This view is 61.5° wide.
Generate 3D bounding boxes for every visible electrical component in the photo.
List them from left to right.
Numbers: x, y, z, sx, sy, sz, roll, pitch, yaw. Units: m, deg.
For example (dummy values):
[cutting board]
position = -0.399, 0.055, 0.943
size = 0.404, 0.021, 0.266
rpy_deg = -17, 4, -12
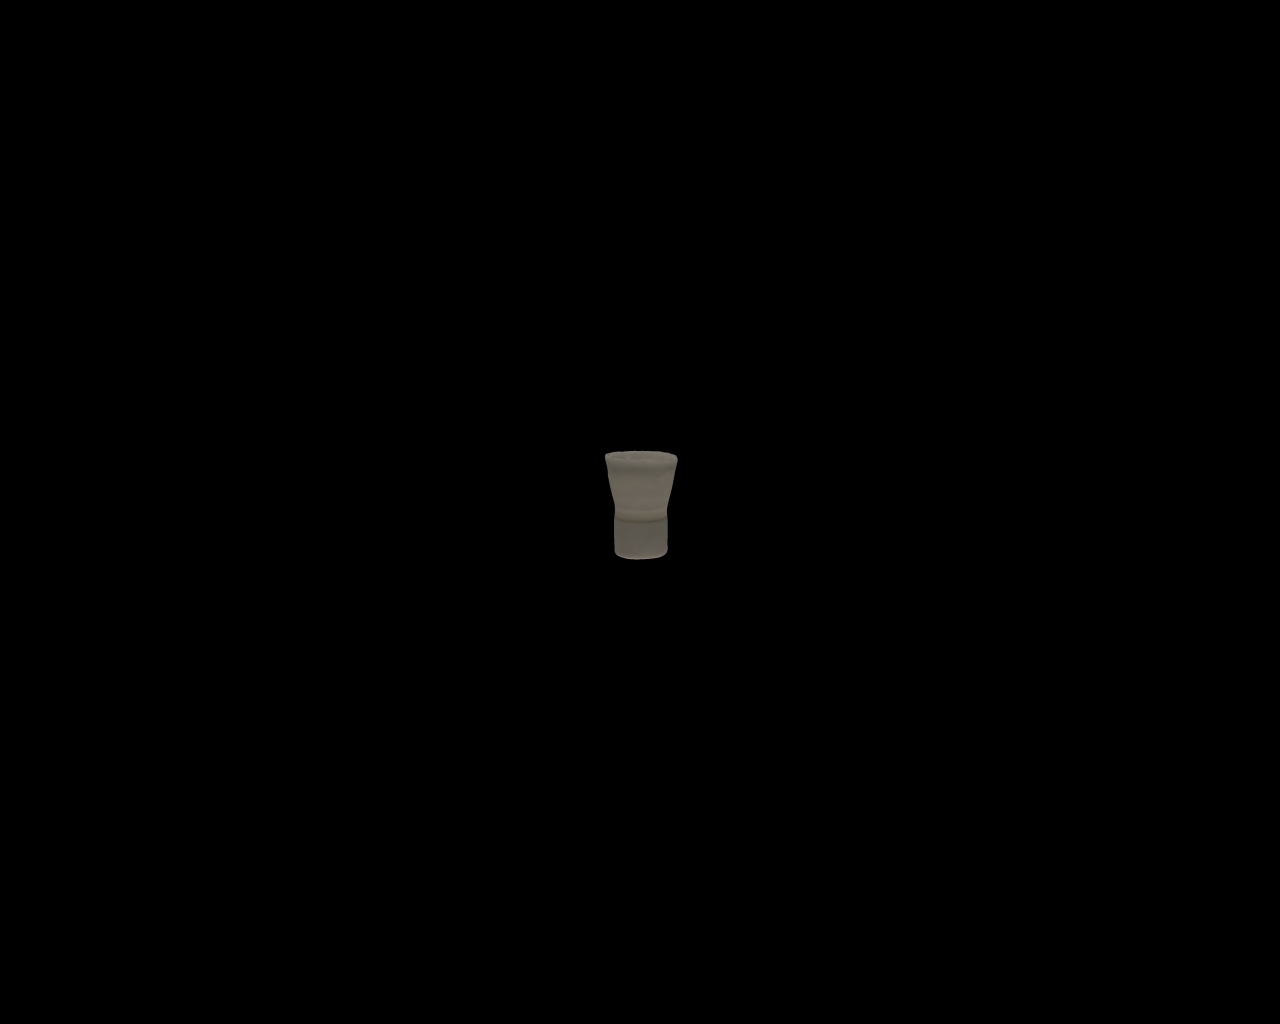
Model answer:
[electrical component]
position = 0.001, -0.003, 0.650
size = 0.044, 0.065, 0.044
rpy_deg = 0, 11, 0
